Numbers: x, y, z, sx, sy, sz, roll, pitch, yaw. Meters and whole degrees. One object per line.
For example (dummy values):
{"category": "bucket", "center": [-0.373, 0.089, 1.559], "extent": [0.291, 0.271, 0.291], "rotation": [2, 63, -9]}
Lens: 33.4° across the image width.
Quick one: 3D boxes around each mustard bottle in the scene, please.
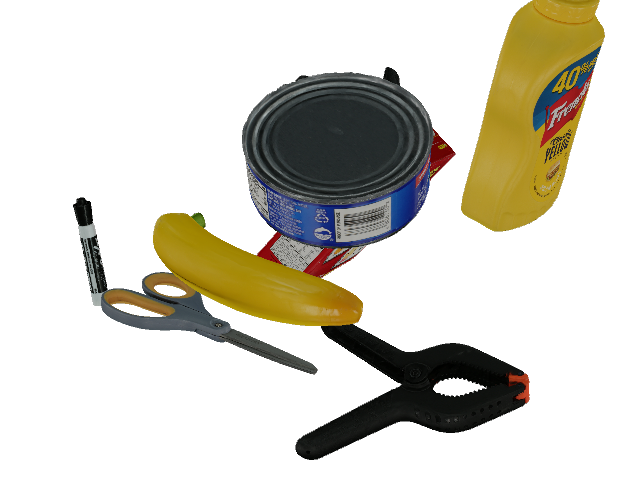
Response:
{"category": "mustard bottle", "center": [0.151, -0.103, 0.731], "extent": [0.058, 0.192, 0.096], "rotation": [34, 46, 28]}

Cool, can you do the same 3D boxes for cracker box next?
{"category": "cracker box", "center": [0.038, -0.041, 1.256], "extent": [0.214, 0.072, 0.163], "rotation": [-48, -12, 35]}

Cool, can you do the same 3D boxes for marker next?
{"category": "marker", "center": [-0.245, 0.012, 1.142], "extent": [0.020, 0.121, 0.020], "rotation": [-6, 20, 2]}

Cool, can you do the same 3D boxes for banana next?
{"category": "banana", "center": [-0.057, 0.015, 0.701], "extent": [0.069, 0.037, 0.198], "rotation": [-19, 31, -33]}

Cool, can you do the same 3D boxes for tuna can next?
{"category": "tuna can", "center": [0.008, -0.037, 0.488], "extent": [0.086, 0.086, 0.034], "rotation": [0, -42, 4]}

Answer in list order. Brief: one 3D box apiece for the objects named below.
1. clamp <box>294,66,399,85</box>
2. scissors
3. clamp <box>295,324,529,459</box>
{"category": "clamp", "center": [0.048, -0.120, 1.060], "extent": [0.120, 0.039, 0.171], "rotation": [-9, 41, -17]}
{"category": "scissors", "center": [-0.088, 0.066, 0.918], "extent": [0.202, 0.016, 0.096], "rotation": [13, 27, 10]}
{"category": "clamp", "center": [0.081, 0.140, 0.969], "extent": [0.210, 0.036, 0.164], "rotation": [4, 44, 17]}
